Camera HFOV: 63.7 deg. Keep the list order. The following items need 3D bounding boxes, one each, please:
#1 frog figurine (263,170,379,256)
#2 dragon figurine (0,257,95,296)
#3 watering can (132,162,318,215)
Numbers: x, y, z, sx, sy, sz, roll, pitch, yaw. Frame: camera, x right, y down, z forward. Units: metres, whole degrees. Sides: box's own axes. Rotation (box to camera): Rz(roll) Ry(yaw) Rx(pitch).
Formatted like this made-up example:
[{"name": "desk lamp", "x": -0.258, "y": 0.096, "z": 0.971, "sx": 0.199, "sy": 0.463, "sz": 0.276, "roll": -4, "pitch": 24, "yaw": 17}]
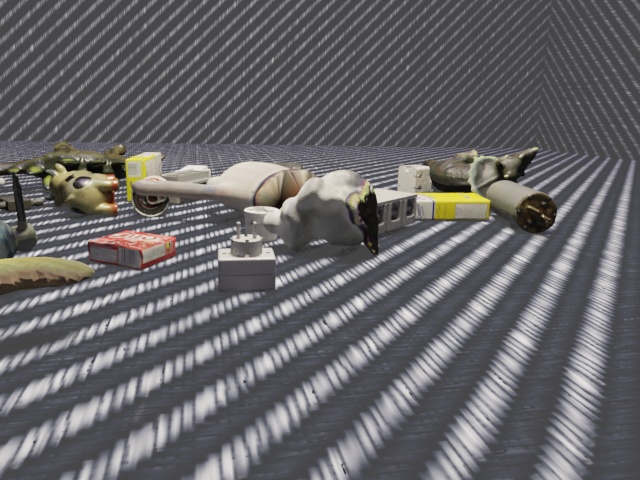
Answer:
[{"name": "frog figurine", "x": 0.002, "y": -0.039, "z": 0.770, "sx": 0.159, "sy": 0.125, "sz": 0.135, "roll": -1, "pitch": -23, "yaw": 26}, {"name": "dragon figurine", "x": -0.364, "y": 0.088, "z": 0.313, "sx": 0.411, "sy": 0.119, "sz": 0.247, "roll": -5, "pitch": 32, "yaw": -19}, {"name": "watering can", "x": -0.141, "y": -0.089, "z": 0.952, "sx": 0.349, "sy": 0.103, "sz": 0.225, "roll": -10, "pitch": 18, "yaw": -41}]
